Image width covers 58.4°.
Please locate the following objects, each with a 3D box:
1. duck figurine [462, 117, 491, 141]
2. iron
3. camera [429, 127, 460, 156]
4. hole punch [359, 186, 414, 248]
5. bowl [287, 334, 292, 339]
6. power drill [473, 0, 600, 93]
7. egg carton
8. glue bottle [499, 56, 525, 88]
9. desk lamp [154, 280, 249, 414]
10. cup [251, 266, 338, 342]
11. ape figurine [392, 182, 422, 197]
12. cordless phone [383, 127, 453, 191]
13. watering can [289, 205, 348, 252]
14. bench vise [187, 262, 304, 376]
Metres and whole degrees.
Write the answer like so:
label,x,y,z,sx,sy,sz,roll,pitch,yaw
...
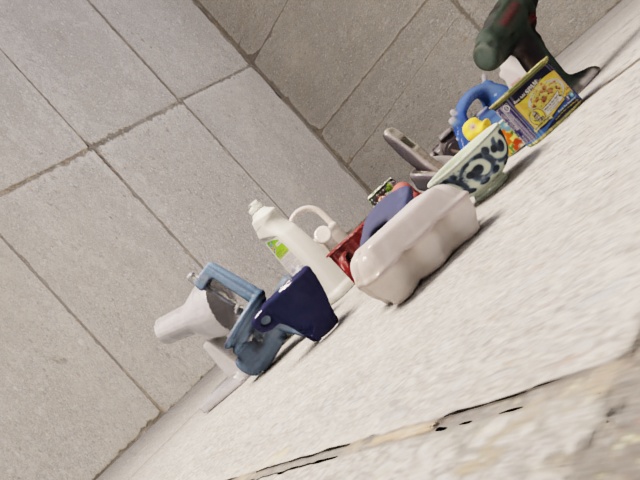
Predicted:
label,x,y,z,sx,sy,sz,roll,pitch,yaw
duck figurine,0.317,-0.202,1.136,0.078,0.086,0.104,-42,0,-24
iron,0.376,-0.292,1.353,0.259,0.141,0.118,-42,0,-30
camera,0.333,-0.225,1.455,0.143,0.101,0.137,-42,0,19
hole punch,0.094,-0.004,0.746,0.101,0.091,0.108,-42,0,-44
bowl,-0.088,0.176,1.222,0.167,0.074,0.167,-42,0,0
power drill,0.366,-0.330,0.971,0.230,0.208,0.075,-42,0,-27
egg carton,0.101,0.004,0.628,0.150,0.069,0.107,-42,0,-9
glue bottle,0.418,-0.352,1.215,0.037,0.173,0.078,-42,0,-27
desk lamp,-0.226,0.208,1.174,0.203,0.213,0.118,-42,0,18
cup,-0.030,0.107,0.819,0.118,0.095,0.091,-42,0,-18
ape figurine,0.136,-0.042,0.814,0.077,0.092,0.076,-42,0,31
cordless phone,0.221,-0.180,1.210,0.094,0.185,0.148,-42,0,32
watering can,0.013,0.003,1.271,0.101,0.194,0.172,-42,0,-26
bench vise,-0.116,0.102,1.014,0.207,0.219,0.121,-42,0,-6
